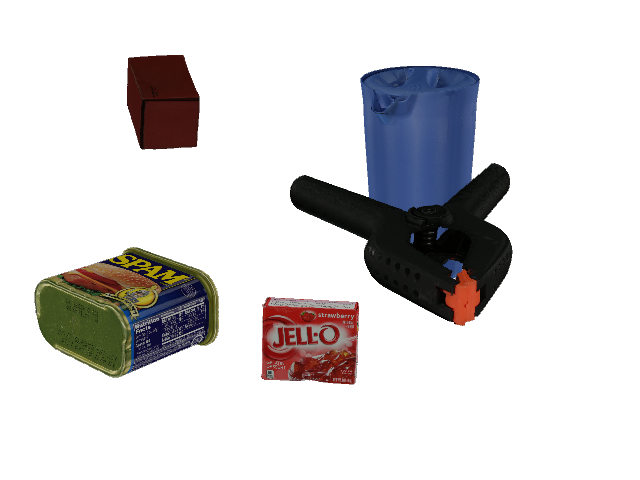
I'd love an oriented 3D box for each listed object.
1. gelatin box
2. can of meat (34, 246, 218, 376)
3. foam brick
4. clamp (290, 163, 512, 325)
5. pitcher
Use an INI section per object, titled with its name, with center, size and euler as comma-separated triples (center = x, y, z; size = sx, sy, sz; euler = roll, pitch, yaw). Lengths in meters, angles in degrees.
[gelatin box]
center = -0.010, 0.093, 0.990
size = 0.089, 0.073, 0.030
euler = 3, 14, 5
[can of meat]
center = -0.136, 0.049, 0.744
size = 0.102, 0.057, 0.083
euler = 17, 24, 36
[foam brick]
center = -0.141, -0.124, 0.951
size = 0.053, 0.051, 0.078
euler = -5, 39, -17
[clamp]
center = 0.061, -0.005, 0.717
size = 0.164, 0.036, 0.210
euler = -2, 25, 0
[pitcher]
center = 0.121, -0.079, 1.243
size = 0.149, 0.243, 0.145
euler = -5, 22, -7
